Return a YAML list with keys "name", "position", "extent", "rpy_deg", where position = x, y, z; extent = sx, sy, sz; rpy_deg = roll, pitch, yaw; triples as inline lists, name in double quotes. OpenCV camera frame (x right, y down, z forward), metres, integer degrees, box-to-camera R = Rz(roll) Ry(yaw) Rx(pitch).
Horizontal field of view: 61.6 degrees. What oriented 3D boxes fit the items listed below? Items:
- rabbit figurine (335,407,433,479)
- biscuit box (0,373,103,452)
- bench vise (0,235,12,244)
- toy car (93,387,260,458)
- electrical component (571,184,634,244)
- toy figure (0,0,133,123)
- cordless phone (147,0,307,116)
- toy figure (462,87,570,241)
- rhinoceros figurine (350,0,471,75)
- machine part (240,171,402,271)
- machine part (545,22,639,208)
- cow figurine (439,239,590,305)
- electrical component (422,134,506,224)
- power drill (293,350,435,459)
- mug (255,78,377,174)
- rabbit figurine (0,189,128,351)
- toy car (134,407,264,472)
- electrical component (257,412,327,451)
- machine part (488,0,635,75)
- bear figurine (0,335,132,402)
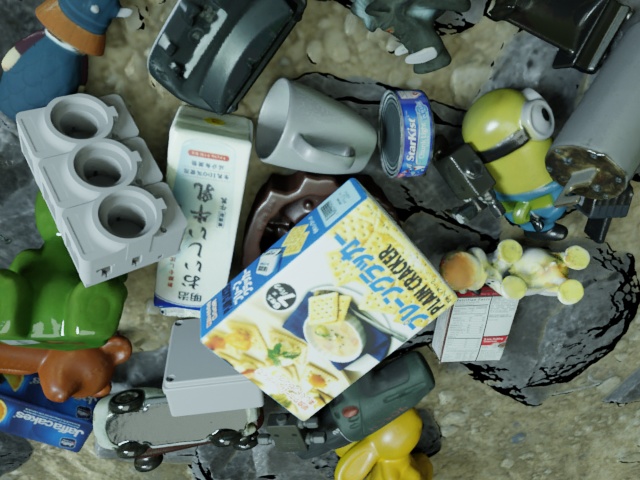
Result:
- name: "rabbit figurine"
  position: [0.102, 0.317, 0.786]
  extent: [0.162, 0.122, 0.173]
  rpy_deg: [1, 107, 3]
- name: "biscuit box"
  position: [-0.376, 0.194, 0.661]
  extent: [0.202, 0.059, 0.062]
  rpy_deg: [27, 113, -21]
- name: "bench vise"
  position: [-0.431, 0.029, 0.465]
  extent: [0.224, 0.241, 0.128]
  rpy_deg: [-15, 126, 20]
- name: "toy car"
  position: [-0.176, 0.217, 0.664]
  extent: [0.202, 0.056, 0.073]
  rpy_deg: [-6, 98, -4]
- name: "electrical component"
  position: [0.306, -0.054, 0.601]
  extent: [0.048, 0.075, 0.119]
  rpy_deg: [-1, 123, -8]
- name: "toy figure"
  position: [-0.227, -0.169, 0.469]
  extent: [0.058, 0.064, 0.154]
  rpy_deg: [44, 106, 12]
- name: "cordless phone"
  position: [-0.119, -0.209, 0.460]
  extent: [0.184, 0.089, 0.146]
  rpy_deg: [36, 111, -13]
- name: "toy figure"
  position: [0.214, -0.075, 0.571]
  extent: [0.089, 0.082, 0.180]
  rpy_deg: [-25, 123, 7]
- name: "rhinoceros figurine"
  position: [0.072, -0.235, 0.461]
  extent: [0.112, 0.073, 0.190]
  rpy_deg: [-31, 119, 9]
- name: "machine part"
  position: [-0.001, -0.002, 0.600]
  extent: [0.179, 0.056, 0.179]
  rpy_deg: [-3, 121, -5]
- name: "machine part"
  position: [0.288, -0.124, 0.510]
  extent: [0.079, 0.079, 0.243]
  rpy_deg: [42, 76, -26]
- name: "cow figurine"
  position: [0.217, 0.034, 0.638]
  extent: [0.167, 0.098, 0.068]
  rpy_deg: [4, 89, -3]
- name: "electrical component"
  position: [0.144, -0.063, 0.569]
  extent: [0.045, 0.078, 0.102]
  rpy_deg: [-36, 100, 0]
- name: "power drill"
  position: [0.021, 0.189, 0.702]
  extent: [0.232, 0.086, 0.207]
  rpy_deg: [-29, 115, 10]
- name: "mug"
  position: [0.004, -0.100, 0.518]
  extent: [0.107, 0.110, 0.080]
  rpy_deg: [9, 114, -28]
- name: "rabbit figurine"
  position: [-0.241, 0.020, 0.536]
  extent: [0.121, 0.170, 0.159]
  rpy_deg: [1, 163, -5]
- name: "toy car"
  position: [-0.175, 0.248, 0.724]
  extent: [0.202, 0.053, 0.089]
  rpy_deg: [-13, 106, 1]
- name: "electrical component"
  position: [-0.041, 0.246, 0.691]
  extent: [0.094, 0.021, 0.063]
  rpy_deg: [-8, 126, 16]
- name: "machine part"
  position: [0.230, -0.213, 0.517]
  extent: [0.139, 0.039, 0.084]
  rpy_deg: [17, 122, -18]
- name: "bear figurine"
  position: [-0.326, 0.140, 0.600]
  extent: [0.196, 0.132, 0.120]
  rpy_deg: [31, 117, -17]
